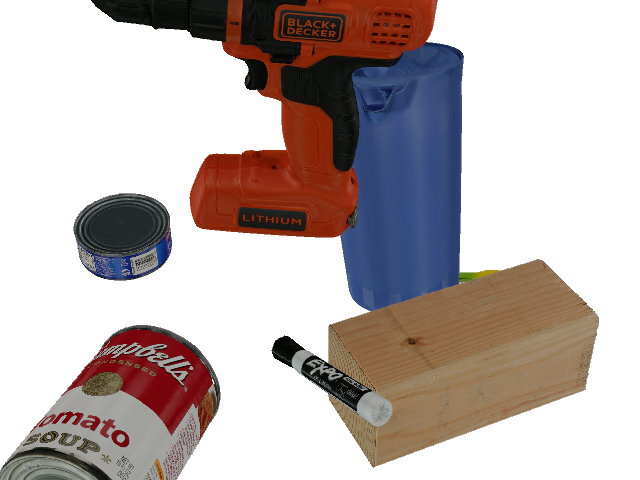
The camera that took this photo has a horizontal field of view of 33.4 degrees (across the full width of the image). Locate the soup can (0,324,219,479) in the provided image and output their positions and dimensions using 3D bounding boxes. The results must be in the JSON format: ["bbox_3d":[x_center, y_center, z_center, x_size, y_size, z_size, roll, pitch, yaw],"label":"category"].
[{"bbox_3d":[-0.097,0.095,0.503,0.069,0.068,0.102,0,27,19],"label":"soup can"}]

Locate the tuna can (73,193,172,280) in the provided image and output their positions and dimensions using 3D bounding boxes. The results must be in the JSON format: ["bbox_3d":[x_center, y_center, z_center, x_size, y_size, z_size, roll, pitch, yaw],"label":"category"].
[{"bbox_3d":[-0.177,-0.003,0.962,0.086,0.034,0.086,0,41,0],"label":"tuna can"}]

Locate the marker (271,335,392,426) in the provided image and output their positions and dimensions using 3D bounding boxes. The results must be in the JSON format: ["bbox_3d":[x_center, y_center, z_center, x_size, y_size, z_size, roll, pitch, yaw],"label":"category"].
[{"bbox_3d":[0.005,0.094,0.735,0.020,0.020,0.121,0,17,-38],"label":"marker"}]

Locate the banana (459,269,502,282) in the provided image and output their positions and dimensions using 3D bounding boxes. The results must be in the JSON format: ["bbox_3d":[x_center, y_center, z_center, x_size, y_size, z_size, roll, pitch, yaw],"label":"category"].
[{"bbox_3d":[0.214,0.086,1.135,0.069,0.037,0.198,-28,37,0],"label":"banana"}]

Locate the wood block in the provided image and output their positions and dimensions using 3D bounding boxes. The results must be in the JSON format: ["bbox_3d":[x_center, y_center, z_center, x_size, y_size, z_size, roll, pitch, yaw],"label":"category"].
[{"bbox_3d":[0.118,0.099,0.898,0.205,0.090,0.091,-15,39,-19],"label":"wood block"}]

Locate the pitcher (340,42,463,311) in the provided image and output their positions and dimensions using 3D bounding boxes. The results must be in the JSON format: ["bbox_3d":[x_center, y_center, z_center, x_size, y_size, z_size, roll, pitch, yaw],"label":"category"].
[{"bbox_3d":[0.074,-0.062,1.005,0.149,0.243,0.145,-20,28,-28],"label":"pitcher"}]

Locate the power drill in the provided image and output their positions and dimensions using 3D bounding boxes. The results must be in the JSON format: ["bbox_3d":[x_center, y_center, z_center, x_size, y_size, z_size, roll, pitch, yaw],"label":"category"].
[{"bbox_3d":[-0.037,-0.084,0.614,0.184,0.057,0.188,5,-41,-3],"label":"power drill"}]
